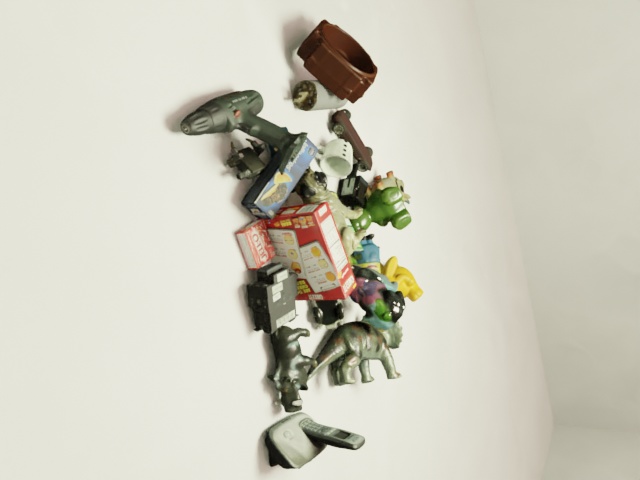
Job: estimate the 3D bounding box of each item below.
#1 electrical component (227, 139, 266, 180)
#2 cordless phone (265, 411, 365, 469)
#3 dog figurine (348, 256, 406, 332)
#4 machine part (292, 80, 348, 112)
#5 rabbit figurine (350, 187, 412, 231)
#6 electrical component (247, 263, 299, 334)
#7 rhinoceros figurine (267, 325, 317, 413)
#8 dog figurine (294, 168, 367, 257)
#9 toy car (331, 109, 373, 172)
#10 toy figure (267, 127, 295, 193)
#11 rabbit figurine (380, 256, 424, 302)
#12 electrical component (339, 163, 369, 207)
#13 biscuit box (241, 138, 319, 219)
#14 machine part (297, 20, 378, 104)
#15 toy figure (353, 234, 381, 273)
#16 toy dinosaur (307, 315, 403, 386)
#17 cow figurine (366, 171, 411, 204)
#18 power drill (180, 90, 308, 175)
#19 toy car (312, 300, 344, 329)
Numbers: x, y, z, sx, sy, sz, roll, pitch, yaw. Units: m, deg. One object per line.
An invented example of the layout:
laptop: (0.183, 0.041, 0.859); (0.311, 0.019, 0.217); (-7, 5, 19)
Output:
electrical component: (-0.153, -0.172, 1.137); (0.078, 0.045, 0.102); (50, 38, 11)
cordless phone: (-0.009, 0.435, 1.138); (0.146, 0.184, 0.088); (-7, 95, -57)
dog figurine: (0.099, 0.115, 1.370); (0.219, 0.108, 0.192); (35, 19, -20)
machine part: (0.006, -0.377, 1.398); (0.243, 0.079, 0.079); (-24, 104, -54)
rabbit figurine: (0.144, -0.084, 1.510); (0.121, 0.170, 0.159); (65, -4, -28)
electrical component: (-0.099, 0.119, 1.157); (0.115, 0.058, 0.134); (-22, 111, -58)
rhinoceros figurine: (-0.064, 0.280, 1.182); (0.112, 0.073, 0.190); (-7, 90, -58)
dog figurine: (0.003, -0.054, 1.226); (0.190, 0.121, 0.172); (38, 33, -39)
toy car: (0.093, -0.280, 1.535); (0.202, 0.053, 0.089); (54, 33, -31)
toy figure: (-0.086, -0.184, 1.246); (0.064, 0.058, 0.154); (-20, 106, -50)
rabbit figurine: (0.215, 0.130, 1.587); (0.173, 0.122, 0.162); (-18, 95, -55)
electrical component: (0.091, -0.150, 1.493); (0.047, 0.075, 0.119); (42, 48, -44)
biscuit box: (-0.085, -0.140, 1.172); (0.059, 0.063, 0.202); (43, 69, -30)
machine part: (0.051, -0.463, 1.387); (0.201, 0.087, 0.201); (39, 36, -13)
toy figure: (0.134, 0.076, 1.509); (0.089, 0.082, 0.180); (57, 26, -76)
toy dinosaur: (0.095, 0.275, 1.393); (0.404, 0.131, 0.192); (15, 60, -50)
cow figurine: (0.215, -0.144, 1.668); (0.195, 0.086, 0.127); (-41, 112, -54)
power drill: (-0.141, -0.215, 1.080); (0.232, 0.207, 0.086); (-57, 173, -53)
toy car: (0.011, 0.121, 1.320); (0.056, 0.074, 0.201); (-131, -149, -84)
